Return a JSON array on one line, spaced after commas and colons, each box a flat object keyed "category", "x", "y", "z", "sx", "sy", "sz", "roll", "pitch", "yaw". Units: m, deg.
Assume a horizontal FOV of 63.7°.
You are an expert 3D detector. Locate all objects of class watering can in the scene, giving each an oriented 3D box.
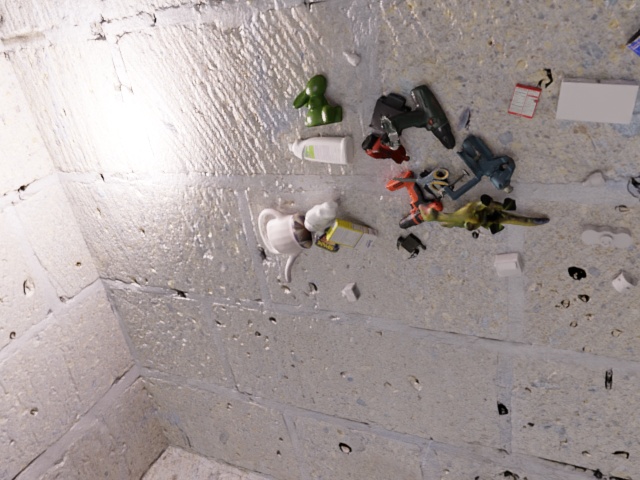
[{"category": "watering can", "x": -0.125, "y": 0.017, "z": 2.139, "sx": 0.223, "sy": 0.343, "sz": 0.106, "roll": -13, "pitch": 20, "yaw": 33}]

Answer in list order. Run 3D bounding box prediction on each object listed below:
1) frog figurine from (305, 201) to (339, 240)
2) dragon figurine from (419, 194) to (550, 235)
[{"category": "frog figurine", "x": 0.006, "y": -0.099, "z": 1.974, "sx": 0.138, "sy": 0.124, "sz": 0.155, "roll": -27, "pitch": -31, "yaw": -21}, {"category": "dragon figurine", "x": 0.519, "y": -0.071, "z": 1.703, "sx": 0.410, "sy": 0.123, "sz": 0.242, "roll": 8, "pitch": -5, "yaw": -20}]
